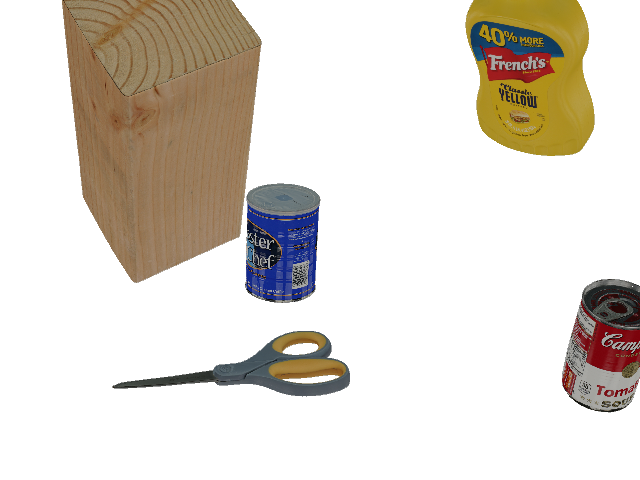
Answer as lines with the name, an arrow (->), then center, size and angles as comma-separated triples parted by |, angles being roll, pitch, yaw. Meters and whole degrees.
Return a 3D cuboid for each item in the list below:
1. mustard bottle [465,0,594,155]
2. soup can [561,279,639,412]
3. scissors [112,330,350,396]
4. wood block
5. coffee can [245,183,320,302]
mustard bottle -> 0.164, -0.154, 0.846 | 0.096, 0.058, 0.191 | 20, -33, 30
soup can -> 0.259, 0.095, 0.959 | 0.068, 0.102, 0.068 | 3, 35, -2
scissors -> -0.073, 0.108, 0.942 | 0.202, 0.016, 0.096 | 2, 27, 5
wood block -> -0.105, -0.073, 0.700 | 0.090, 0.090, 0.206 | -24, -26, -21
coffee can -> -0.054, 0.003, 1.509 | 0.103, 0.140, 0.103 | 2, 24, -1
